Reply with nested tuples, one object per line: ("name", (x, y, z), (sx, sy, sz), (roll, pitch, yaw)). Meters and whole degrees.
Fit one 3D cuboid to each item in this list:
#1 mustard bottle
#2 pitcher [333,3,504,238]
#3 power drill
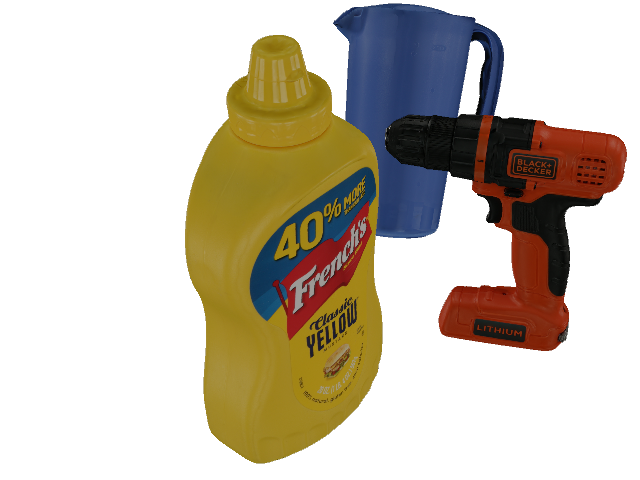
("mustard bottle", (-0.014, 0.002, 0.457), (0.058, 0.192, 0.096), (29, 48, 34))
("pitcher", (0.097, -0.129, 1.149), (0.149, 0.243, 0.144), (12, 14, 30))
("power drill", (0.138, -0.009, 0.853), (0.184, 0.188, 0.057), (9, 29, 14))
